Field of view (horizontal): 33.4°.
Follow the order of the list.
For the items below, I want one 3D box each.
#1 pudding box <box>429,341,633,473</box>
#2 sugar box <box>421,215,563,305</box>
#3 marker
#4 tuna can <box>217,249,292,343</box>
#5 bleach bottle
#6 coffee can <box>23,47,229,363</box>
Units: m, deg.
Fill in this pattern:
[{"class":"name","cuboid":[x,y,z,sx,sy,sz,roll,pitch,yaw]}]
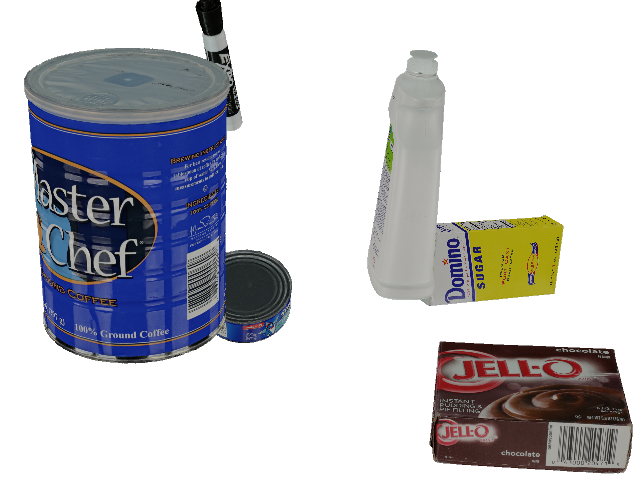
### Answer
[{"class":"pudding box","cuboid":[0.125,0.098,0.645,0.113,0.039,0.090,4,24,7]},{"class":"sugar box","cuboid":[0.202,0.024,1.280,0.176,0.093,0.048,-6,20,-23]},{"class":"marker","cuboid":[-0.077,-0.134,0.812,0.020,0.020,0.121,0,-42,7]},{"class":"tuna can","cuboid":[-0.069,0.051,0.973,0.086,0.086,0.034,0,-42,-3]},{"class":"bleach bottle","cuboid":[0.094,-0.070,1.110,0.068,0.251,0.102,1,27,-8]},{"class":"coffee can","cuboid":[-0.100,-0.021,0.570,0.103,0.140,0.103,2,26,-1]}]
